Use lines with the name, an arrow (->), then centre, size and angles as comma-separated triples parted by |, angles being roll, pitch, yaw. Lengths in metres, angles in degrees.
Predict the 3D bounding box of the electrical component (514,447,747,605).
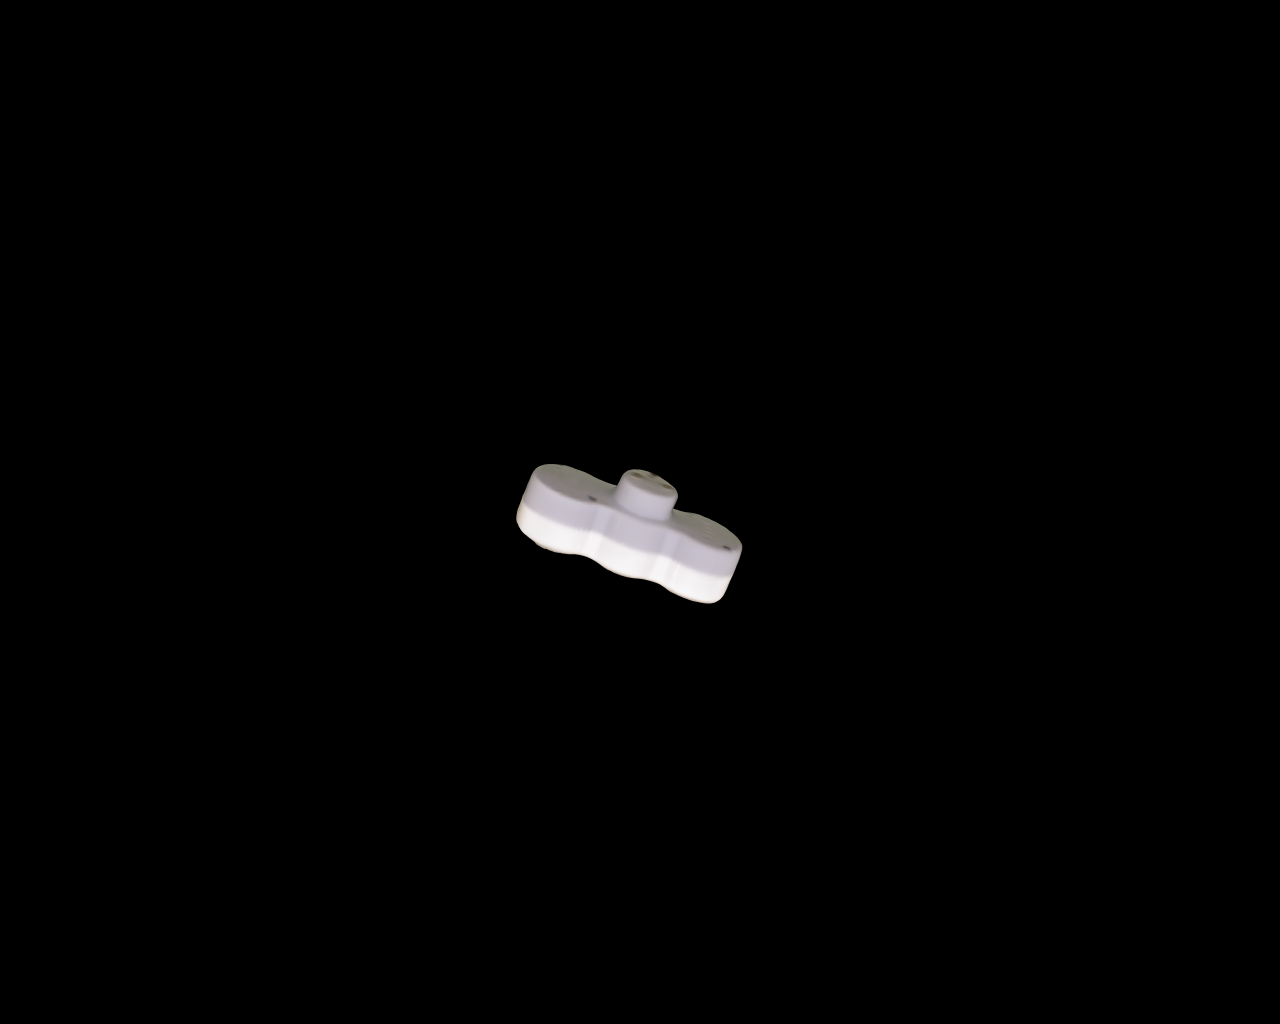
electrical component -> 0.001, -0.003, 0.650 | 0.138, 0.073, 0.052 | 21, 18, -7
